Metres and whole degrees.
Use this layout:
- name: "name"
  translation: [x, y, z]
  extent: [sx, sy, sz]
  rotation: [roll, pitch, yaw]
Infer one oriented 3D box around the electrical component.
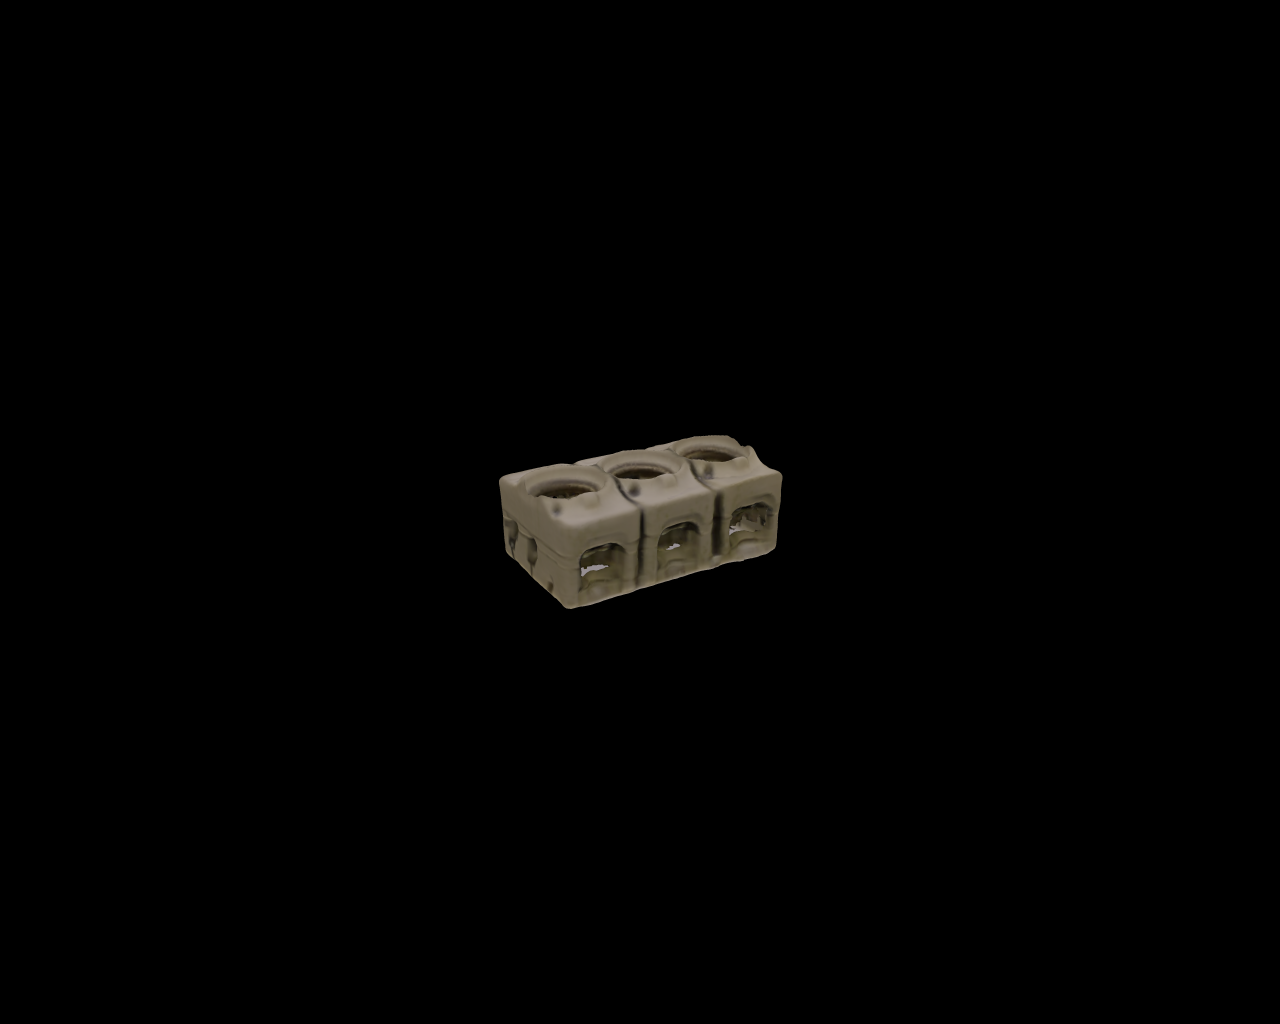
- name: "electrical component"
  translation: [0.001, -0.003, 0.650]
  extent: [0.150, 0.061, 0.089]
  rotation: [-14, 27, -29]
